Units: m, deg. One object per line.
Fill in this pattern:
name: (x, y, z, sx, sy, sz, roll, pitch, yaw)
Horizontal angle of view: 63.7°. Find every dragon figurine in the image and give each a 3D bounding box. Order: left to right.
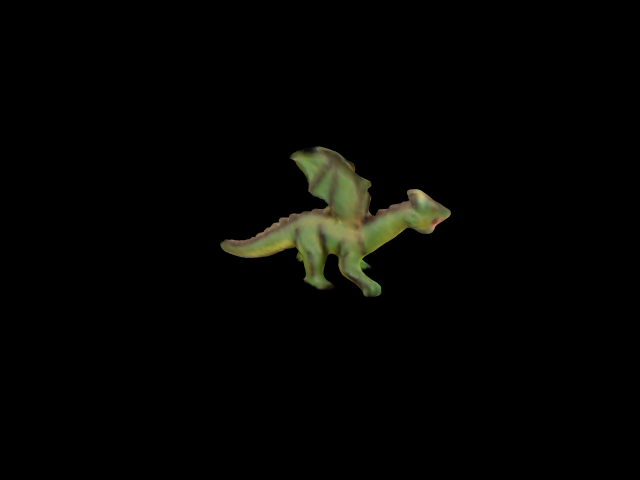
dragon figurine: (0.003, -0.043, 0.850, 0.411, 0.238, 0.124, 9, 29, 16)
